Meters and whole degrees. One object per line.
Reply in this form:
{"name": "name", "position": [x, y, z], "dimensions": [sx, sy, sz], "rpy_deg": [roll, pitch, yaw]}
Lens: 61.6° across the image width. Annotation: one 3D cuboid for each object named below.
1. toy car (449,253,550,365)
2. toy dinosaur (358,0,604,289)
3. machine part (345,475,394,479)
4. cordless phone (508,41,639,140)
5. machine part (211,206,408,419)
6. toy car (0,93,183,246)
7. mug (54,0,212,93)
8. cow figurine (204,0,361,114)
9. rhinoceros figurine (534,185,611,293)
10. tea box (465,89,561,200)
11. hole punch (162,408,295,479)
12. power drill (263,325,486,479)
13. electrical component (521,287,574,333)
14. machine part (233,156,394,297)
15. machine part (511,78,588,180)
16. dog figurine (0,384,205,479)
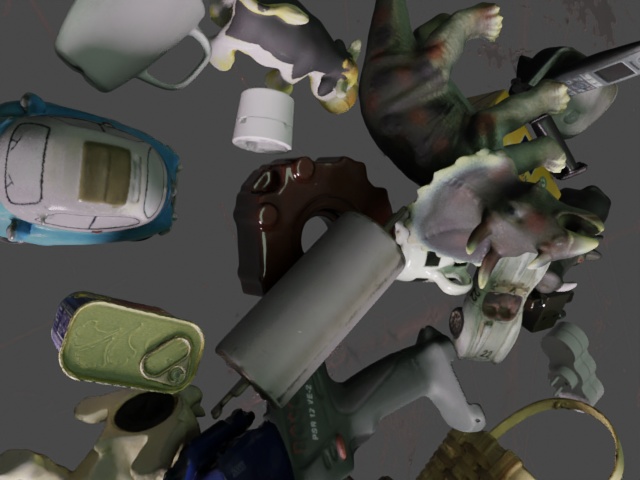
{"name": "toy car", "position": [0.216, 0.059, 0.643], "dimensions": [0.073, 0.056, 0.201], "rpy_deg": [10, 113, -13]}
{"name": "toy dinosaur", "position": [0.115, -0.129, 0.544], "dimensions": [0.192, 0.131, 0.405], "rpy_deg": [-32, 68, -8]}
{"name": "machine part", "position": [0.037, 0.349, 0.509], "dimensions": [0.201, 0.087, 0.201], "rpy_deg": [-37, 70, -25]}
{"name": "cordless phone", "position": [0.352, -0.198, 0.678], "dimensions": [0.146, 0.184, 0.088], "rpy_deg": [17, 79, -32]}
{"name": "machine part", "position": [-0.005, 0.057, 0.466], "dimensions": [0.243, 0.079, 0.079], "rpy_deg": [-47, 115, -16]}
{"name": "toy car", "position": [-0.176, -0.044, 0.401], "dimensions": [0.161, 0.103, 0.109], "rpy_deg": [8, 89, -30]}
{"name": "mug", "position": [-0.149, -0.164, 0.431], "dimensions": [0.107, 0.081, 0.109], "rpy_deg": [-50, 122, -7]}
{"name": "cow figurine", "position": [-0.016, -0.176, 0.498], "dimensions": [0.167, 0.098, 0.068], "rpy_deg": [18, 76, -32]}
{"name": "rhinoceros figurine", "position": [0.324, 0.000, 0.713], "dimensions": [0.190, 0.112, 0.073], "rpy_deg": [-42, 115, -32]}
{"name": "tea box", "position": [0.219, -0.086, 0.667], "dimensions": [0.098, 0.068, 0.169], "rpy_deg": [-50, 115, -20]}
{"name": "hole punch", "position": [-0.062, 0.204, 0.413], "dimensions": [0.142, 0.092, 0.115], "rpy_deg": [7, 97, -71]}
{"name": "power drill", "position": [0.049, 0.183, 0.518], "dimensions": [0.207, 0.086, 0.232], "rpy_deg": [-16, 74, -11]}
{"name": "electrical component", "position": [0.311, 0.084, 0.751], "dimensions": [0.102, 0.045, 0.078], "rpy_deg": [-11, 127, -29]}
{"name": "machine part", "position": [-0.001, -0.002, 0.540], "dimensions": [0.179, 0.056, 0.179], "rpy_deg": [-3, 95, -33]}
{"name": "machine part", "position": [0.278, -0.133, 0.658], "dimensions": [0.039, 0.084, 0.138], "rpy_deg": [-34, 109, 12]}
{"name": "dog figurine", "position": [-0.152, 0.233, 0.445], "dimensions": [0.172, 0.121, 0.190], "rpy_deg": [-23, 119, -26]}
